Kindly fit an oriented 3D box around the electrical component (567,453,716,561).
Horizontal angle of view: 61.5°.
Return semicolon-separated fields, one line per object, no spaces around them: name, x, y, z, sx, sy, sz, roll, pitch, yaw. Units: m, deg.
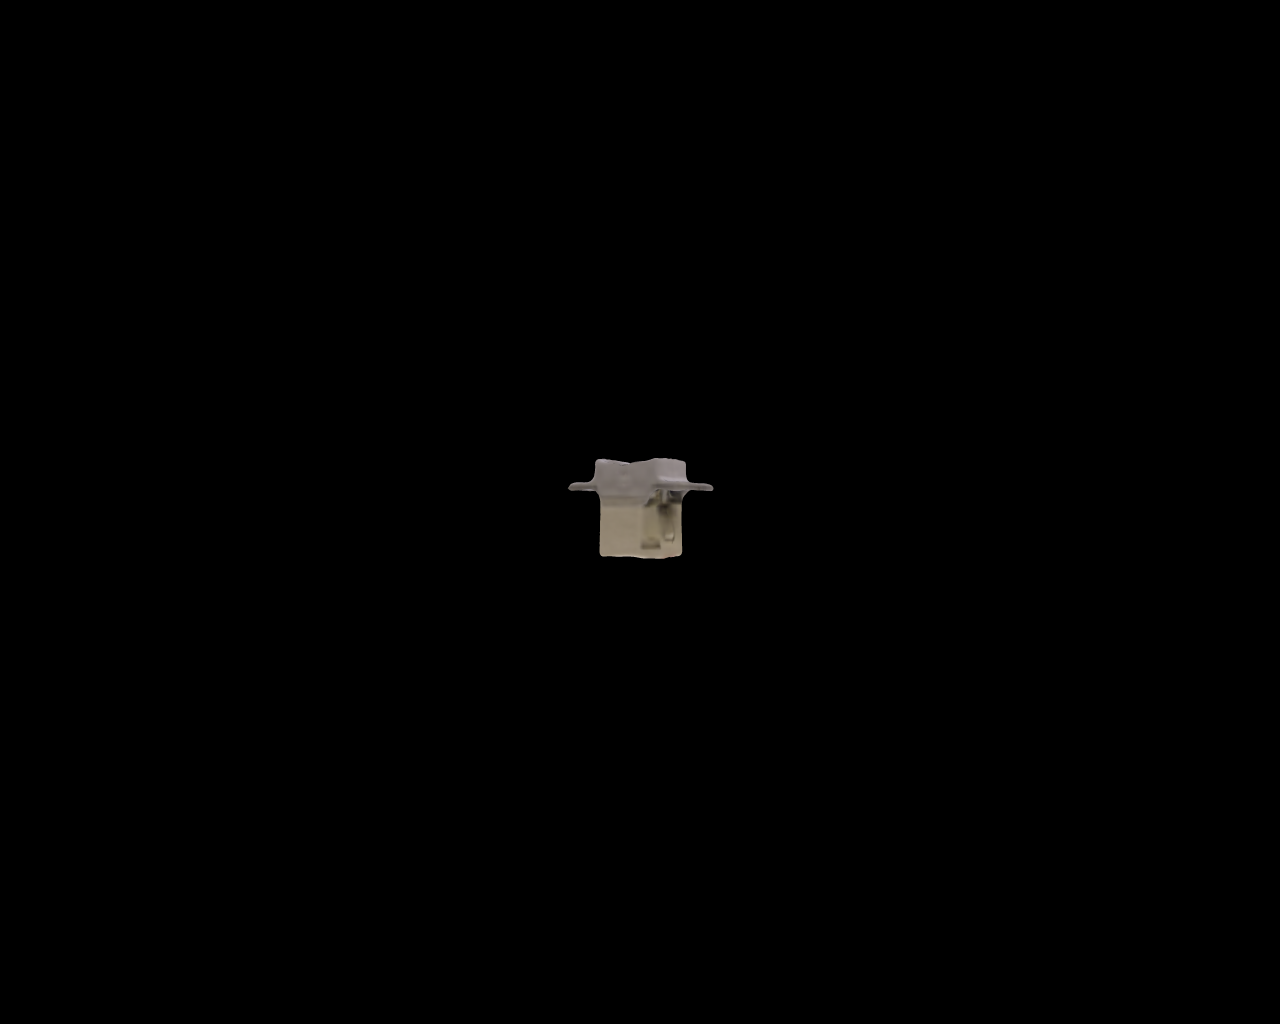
electrical component;0.001;-0.003;0.650;0.081;0.063;0.042;0;0;32
